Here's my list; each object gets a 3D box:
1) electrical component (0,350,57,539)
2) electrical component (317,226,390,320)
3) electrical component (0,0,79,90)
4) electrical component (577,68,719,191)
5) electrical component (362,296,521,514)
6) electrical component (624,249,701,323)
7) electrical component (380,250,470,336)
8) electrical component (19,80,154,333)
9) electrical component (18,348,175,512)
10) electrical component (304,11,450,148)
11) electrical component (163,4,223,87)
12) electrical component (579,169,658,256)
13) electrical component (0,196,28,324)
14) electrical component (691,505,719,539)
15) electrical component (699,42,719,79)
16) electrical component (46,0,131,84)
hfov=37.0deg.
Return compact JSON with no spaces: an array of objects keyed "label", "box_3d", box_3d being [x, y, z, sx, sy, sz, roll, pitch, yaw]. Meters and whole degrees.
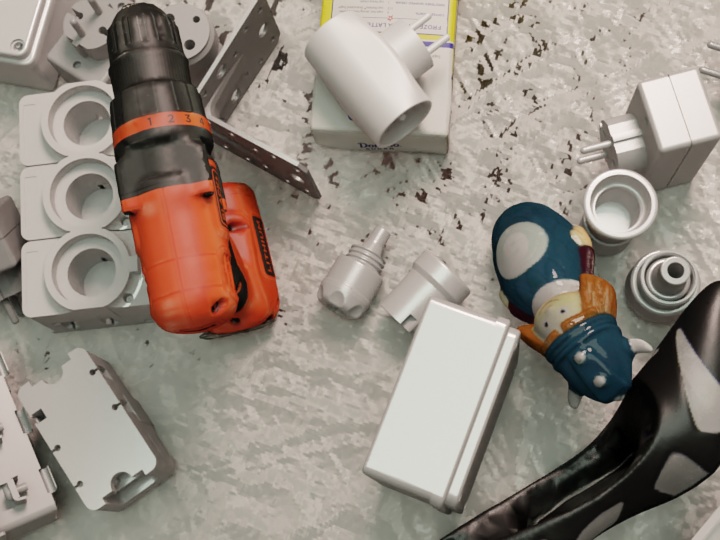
[{"label":"electrical component","box_3d":[-0.237,0.110,0.670,0.063,0.078,0.121,-21,74,-23]},{"label":"electrical component","box_3d":[0.000,0.000,0.694,0.035,0.035,0.061,28,77,11]},{"label":"electrical component","box_3d":[-0.258,-0.191,0.752,0.109,0.056,0.108,11,77,7]},{"label":"electrical component","box_3d":[0.174,-0.080,0.674,0.076,0.083,0.047,-14,75,1]},{"label":"electrical component","box_3d":[0.050,0.083,0.631,0.056,0.108,0.108,20,78,12]},{"label":"electrical component","box_3d":[0.188,0.008,0.662,0.043,0.062,0.043,-1,76,4]},{"label":"electrical component","box_3d":[0.041,0.017,0.684,0.040,0.040,0.046,43,88,13]},{"label":"electrical component","box_3d":[-0.170,-0.041,0.704,0.089,0.061,0.150,-6,75,3]},{"label":"electrical component","box_3d":[-0.162,0.101,0.671,0.050,0.055,0.089,-36,76,-5]},{"label":"electrical component","box_3d":[0.019,-0.130,0.675,0.079,0.044,0.077,-37,77,-3]},{"label":"electrical component","box_3d":[-0.116,-0.150,0.730,0.045,0.055,0.045,-1,77,4]},{"label":"electrical component","box_3d":[0.158,-0.032,0.673,0.044,0.065,0.044,-1,77,4]},{"label":"electrical component","box_3d":[-0.240,-0.001,0.702,0.047,0.065,0.076,-23,104,-1]},{"label":"electrical component","box_3d":[0.235,0.162,0.612,0.121,0.063,0.078,-47,118,-7]},{"label":"electrical component","box_3d":[0.260,-0.127,0.698,0.077,0.047,0.065,19,78,9]},{"label":"electrical component","box_3d":[-0.176,-0.158,0.726,0.047,0.076,0.065,32,81,12]}]
